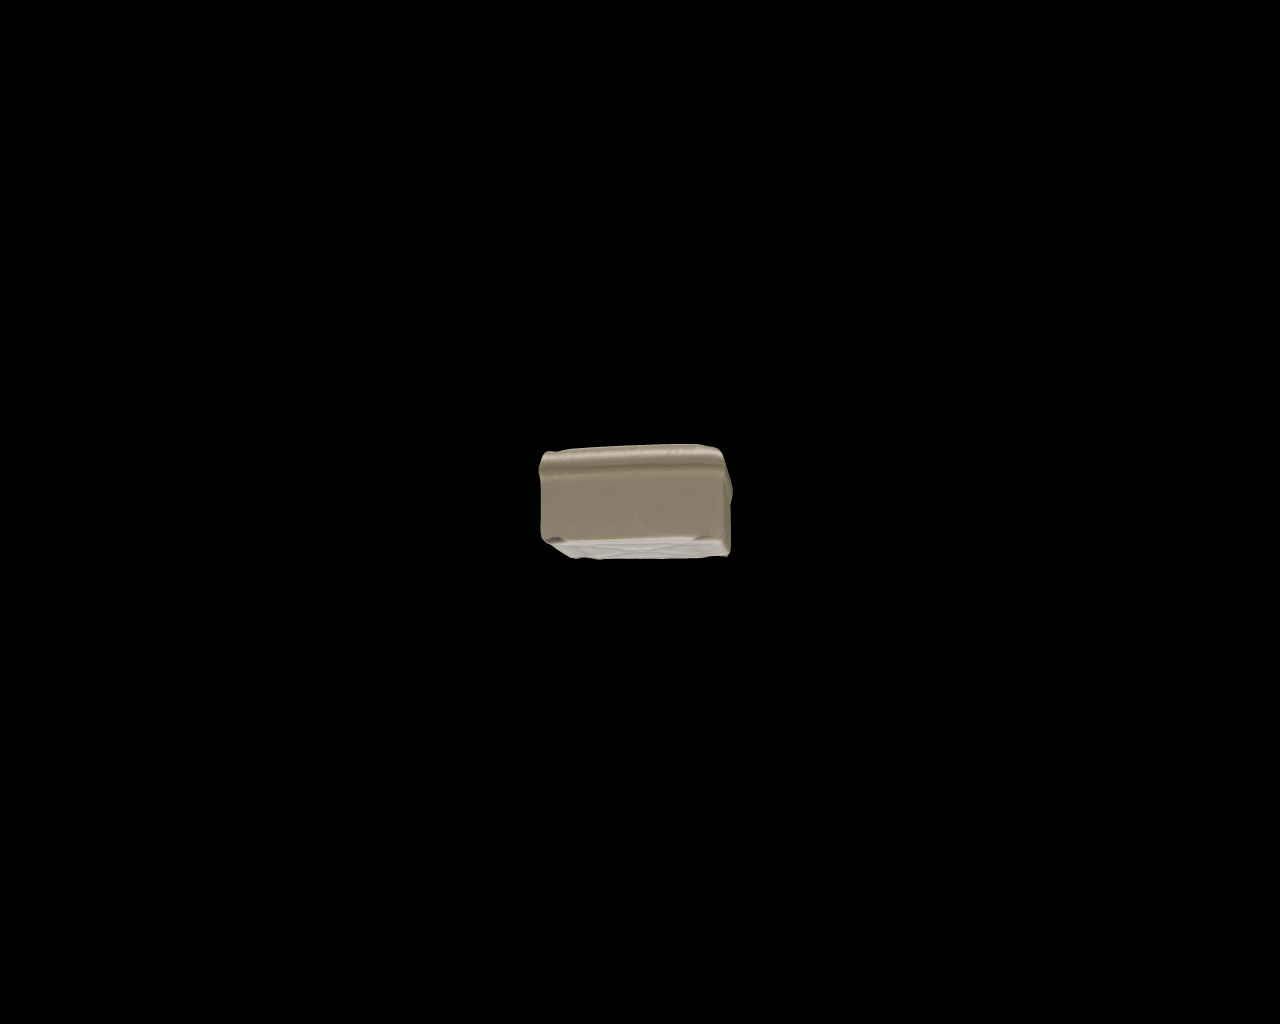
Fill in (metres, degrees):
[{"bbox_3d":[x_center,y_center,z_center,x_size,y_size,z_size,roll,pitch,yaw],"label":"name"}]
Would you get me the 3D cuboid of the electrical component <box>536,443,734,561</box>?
[{"bbox_3d":[0.001,-0.003,0.650,0.109,0.056,0.108,-1,-9,7],"label":"electrical component"}]
